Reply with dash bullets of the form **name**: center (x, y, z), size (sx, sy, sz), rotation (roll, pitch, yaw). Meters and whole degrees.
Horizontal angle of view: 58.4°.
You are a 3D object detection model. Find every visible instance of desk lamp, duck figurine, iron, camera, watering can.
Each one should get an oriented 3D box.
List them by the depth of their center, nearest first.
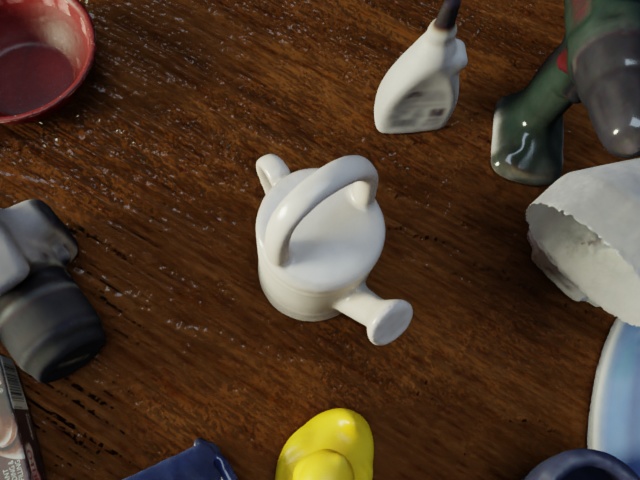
- **duck figurine**: center (0.006, 0.179, 0.439), size (0.077, 0.086, 0.105), rotation (30, 71, 6)
- **iron**: center (0.295, 0.147, 0.445), size (0.118, 0.141, 0.258), rotation (7, 70, -2)
- **watering can**: center (0.006, 0.000, 0.445), size (0.172, 0.194, 0.101), rotation (33, 71, 7)
- **camera**: center (-0.250, 0.052, 0.455), size (0.143, 0.101, 0.136), rotation (-38, 77, -16)
- **desk lamp**: center (0.250, -0.019, 0.461), size (0.203, 0.213, 0.118), rotation (-38, 77, -16)

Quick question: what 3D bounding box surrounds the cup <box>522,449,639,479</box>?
- **cup**: center (0.192, 0.221, 0.436), size (0.092, 0.095, 0.118), rotation (-7, 71, -7)

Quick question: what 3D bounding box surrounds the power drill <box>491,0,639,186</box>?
- **power drill**: center (0.222, -0.133, 0.502), size (0.075, 0.208, 0.230), rotation (10, 70, -1)

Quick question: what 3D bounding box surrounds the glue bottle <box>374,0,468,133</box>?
- **glue bottle**: center (0.098, -0.155, 0.518), size (0.078, 0.173, 0.037), rotation (-4, 71, -6)

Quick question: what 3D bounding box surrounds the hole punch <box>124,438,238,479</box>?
- **hole punch**: center (-0.101, 0.210, 0.417), size (0.101, 0.091, 0.108), rotation (-25, 74, -12)
